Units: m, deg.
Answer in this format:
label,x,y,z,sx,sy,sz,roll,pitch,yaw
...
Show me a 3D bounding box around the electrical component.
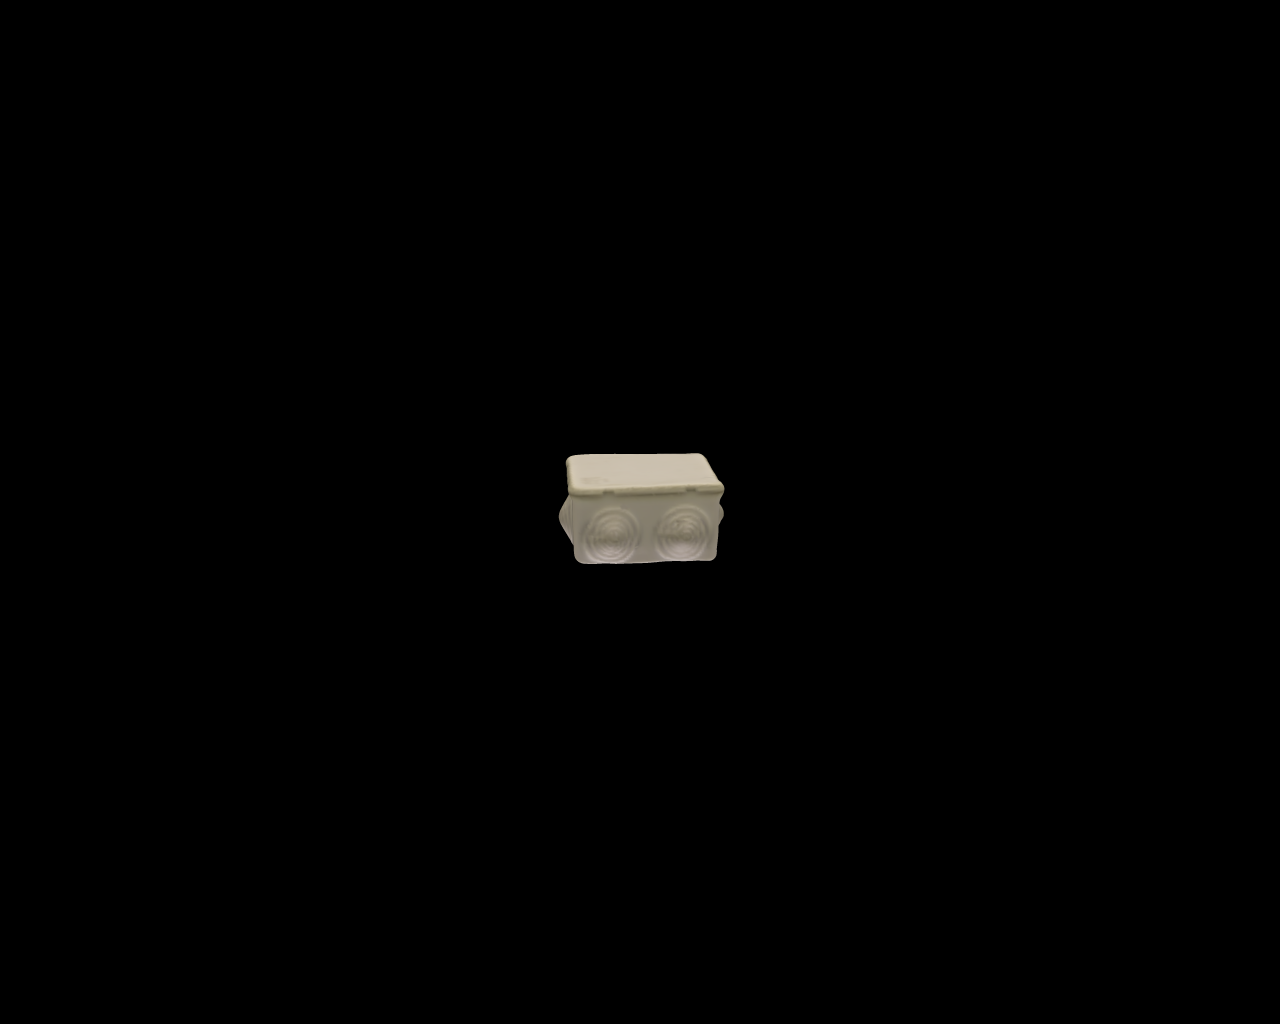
label,x,y,z,sx,sy,sz,roll,pitch,yaw
electrical component,0.001,-0.003,0.650,0.100,0.048,0.100,-1,16,-5
